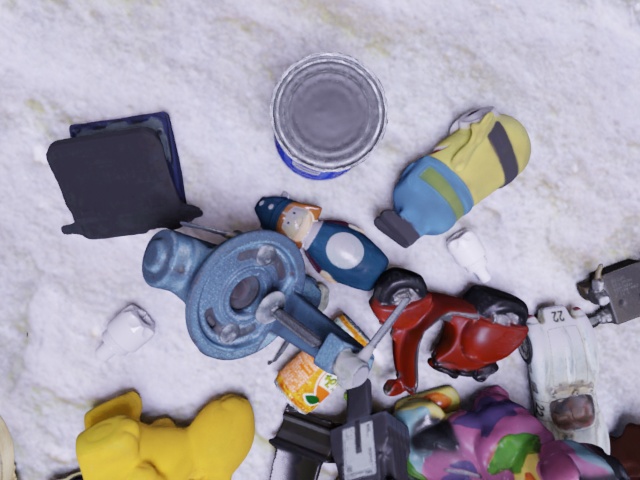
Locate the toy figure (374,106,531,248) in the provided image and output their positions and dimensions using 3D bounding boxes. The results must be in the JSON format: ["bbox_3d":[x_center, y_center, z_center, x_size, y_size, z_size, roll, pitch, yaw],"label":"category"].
[{"bbox_3d":[0.141,-0.063,0.568,0.180,0.082,0.089,-46,114,-7],"label":"toy figure"}]

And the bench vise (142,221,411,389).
[{"bbox_3d":[-0.034,0.064,0.481,0.129,0.241,0.223,-57,136,-6],"label":"bench vise"}]

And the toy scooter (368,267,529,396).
[{"bbox_3d":[0.130,0.109,0.572,0.184,0.075,0.135,12,98,-15],"label":"toy scooter"}]

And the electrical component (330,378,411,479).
[{"bbox_3d":[0.049,0.206,0.548,0.075,0.119,0.047,-30,127,22],"label":"electrical component"}]

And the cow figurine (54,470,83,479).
[{"bbox_3d":[-0.299,0.318,0.568,0.167,0.068,0.098,-27,89,-5],"label":"cow figurine"}]

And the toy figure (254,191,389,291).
[{"bbox_3d":[-0.001,-0.003,0.576,0.154,0.057,0.064,31,52,-3],"label":"toy figure"}]

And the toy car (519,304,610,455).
[{"bbox_3d":[0.273,0.172,0.598,0.074,0.056,0.201,-9,94,-3],"label":"toy car"}]

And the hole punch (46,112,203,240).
[{"bbox_3d":[-0.201,-0.069,0.554,0.142,0.092,0.115,-10,123,-6],"label":"hole punch"}]

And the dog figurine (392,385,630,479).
[{"bbox_3d":[0.171,0.219,0.516,0.192,0.219,0.108,-3,90,-4],"label":"dog figurine"}]

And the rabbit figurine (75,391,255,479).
[{"bbox_3d":[-0.144,0.226,0.552,0.173,0.122,0.162,-17,87,-21],"label":"rabbit figurine"}]

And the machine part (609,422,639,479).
[{"bbox_3d":[0.340,0.279,0.554,0.056,0.179,0.179,20,92,-2],"label":"machine part"}]

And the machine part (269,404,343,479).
[{"bbox_3d":[-0.024,0.257,0.581,0.084,0.039,0.139,15,81,17],"label":"machine part"}]

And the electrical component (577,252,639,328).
[{"bbox_3d":[0.340,0.054,0.601,0.102,0.045,0.078,-14,92,-2],"label":"electrical component"}]
